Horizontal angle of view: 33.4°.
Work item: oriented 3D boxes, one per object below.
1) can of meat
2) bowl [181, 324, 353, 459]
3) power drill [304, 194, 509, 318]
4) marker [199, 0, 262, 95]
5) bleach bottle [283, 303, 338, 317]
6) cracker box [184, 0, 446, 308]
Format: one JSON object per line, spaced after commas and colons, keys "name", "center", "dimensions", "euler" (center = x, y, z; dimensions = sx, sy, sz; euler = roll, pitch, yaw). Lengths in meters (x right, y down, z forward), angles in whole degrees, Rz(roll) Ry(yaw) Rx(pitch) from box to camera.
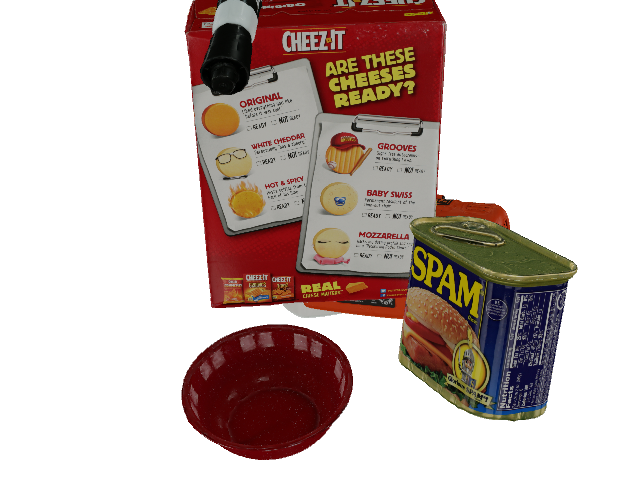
{"name": "can of meat", "center": [0.087, 0.041, 0.585], "dimensions": [0.057, 0.084, 0.102], "euler": [-3, 19, -26]}
{"name": "bowl", "center": [-0.047, 0.153, 1.008], "dimensions": [0.162, 0.055, 0.162], "euler": [-5, 38, 3]}
{"name": "power drill", "center": [0.052, 0.004, 0.917], "dimensions": [0.185, 0.057, 0.187], "euler": [2, 20, 26]}
{"name": "marker", "center": [-0.032, -0.102, 0.436], "dimensions": [0.020, 0.121, 0.020], "euler": [3, -42, 2]}
{"name": "bleach bottle", "center": [0.007, -0.034, 1.313], "dimensions": [0.102, 0.251, 0.068], "euler": [-8, 22, -31]}
{"name": "cracker box", "center": [-0.002, -0.060, 0.740], "dimensions": [0.164, 0.214, 0.072], "euler": [-3, 32, -2]}
